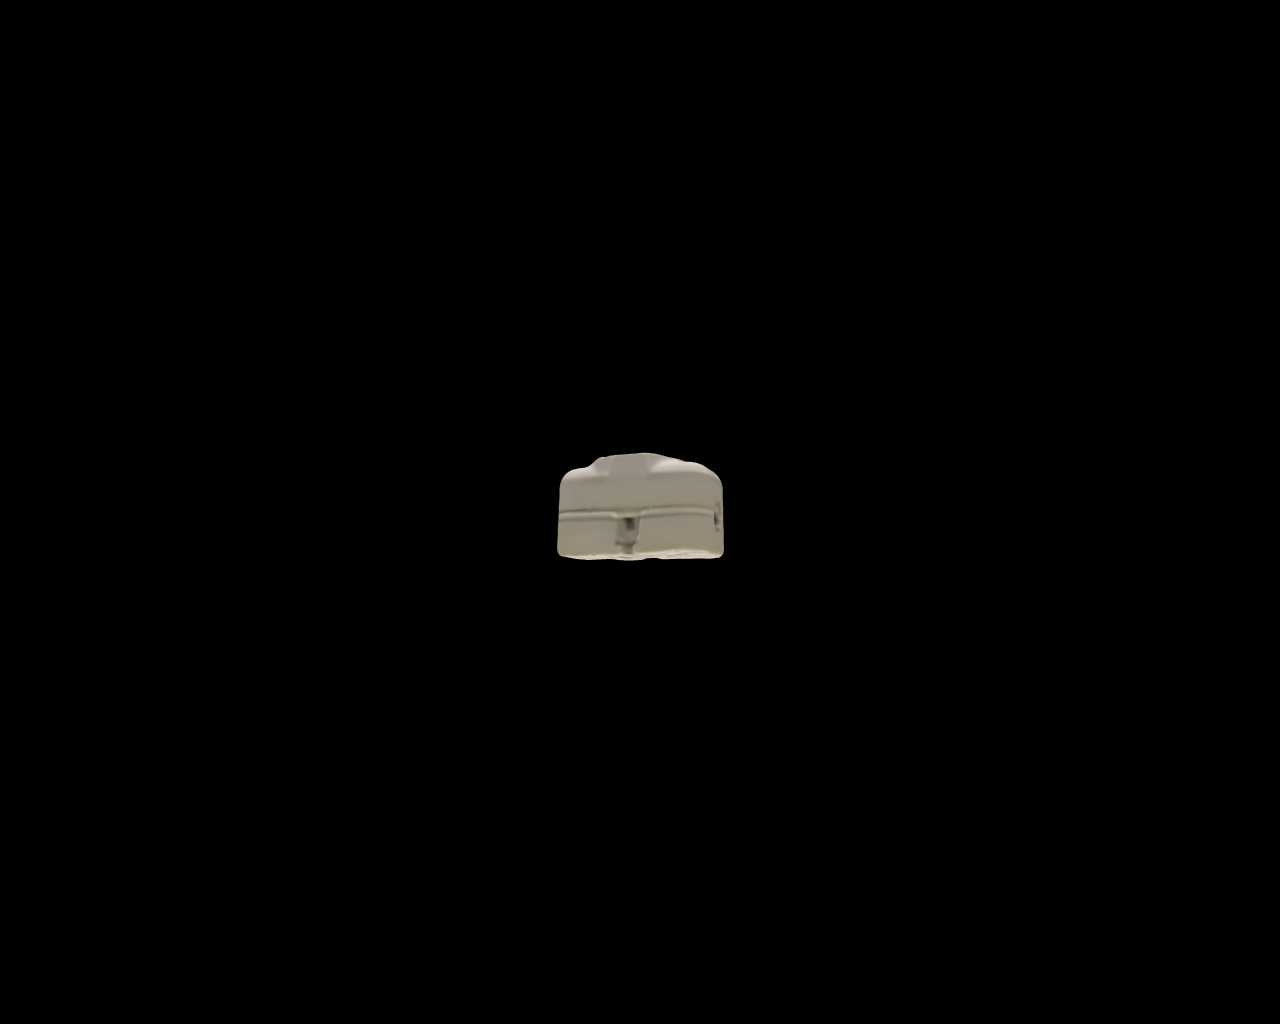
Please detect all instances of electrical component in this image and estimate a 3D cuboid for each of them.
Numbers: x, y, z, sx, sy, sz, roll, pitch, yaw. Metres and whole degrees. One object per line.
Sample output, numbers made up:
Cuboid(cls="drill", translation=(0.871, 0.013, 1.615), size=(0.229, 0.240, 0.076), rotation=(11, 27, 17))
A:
Cuboid(cls="electrical component", translation=(0.001, -0.003, 0.650), size=(0.095, 0.059, 0.053), rotation=(-2, -7, 18))
